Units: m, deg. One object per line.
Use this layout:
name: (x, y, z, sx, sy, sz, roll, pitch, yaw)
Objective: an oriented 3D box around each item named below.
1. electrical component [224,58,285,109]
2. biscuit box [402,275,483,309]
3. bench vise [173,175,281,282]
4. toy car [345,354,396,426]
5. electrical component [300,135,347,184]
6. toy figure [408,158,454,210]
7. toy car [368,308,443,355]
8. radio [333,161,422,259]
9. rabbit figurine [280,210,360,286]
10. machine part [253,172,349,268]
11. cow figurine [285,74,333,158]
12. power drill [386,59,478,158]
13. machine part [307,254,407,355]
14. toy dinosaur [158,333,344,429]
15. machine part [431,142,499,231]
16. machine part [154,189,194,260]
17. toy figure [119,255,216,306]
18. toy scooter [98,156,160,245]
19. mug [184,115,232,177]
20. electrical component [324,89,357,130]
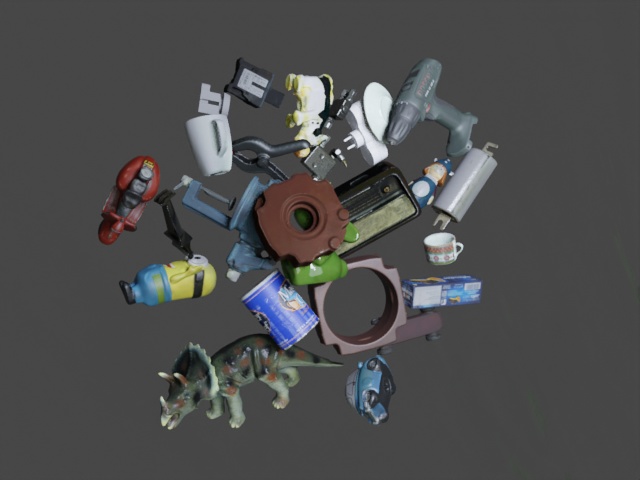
electrical component: (-0.123, -0.298, 1.061, 0.119, 0.048, 0.074, 26, 92, -23)
biscuit box: (0.299, 0.125, 1.317, 0.203, 0.063, 0.059, -2, 102, -22)
bench vise: (-0.176, -0.043, 1.064, 0.241, 0.129, 0.223, 28, 99, -4)
toy car: (0.112, 0.356, 1.268, 0.103, 0.162, 0.109, -14, 123, 28)
electrical component: (0.007, -0.163, 1.144, 0.102, 0.045, 0.078, -45, 115, -7)
toy figure: (0.252, -0.130, 1.240, 0.064, 0.058, 0.154, 42, 86, -14)
toy car: (0.207, 0.216, 1.305, 0.202, 0.053, 0.089, -13, 91, -18)
radio: (0.089, -0.064, 1.161, 0.230, 0.073, 0.131, -29, 111, -2)
rabbit figurine: (-0.002, -0.003, 1.070, 0.159, 0.121, 0.170, -4, 97, -4)
machine part: (-0.035, -0.038, 0.998, 0.179, 0.056, 0.179, 2, 78, -12)
cow figurine: (-0.018, -0.254, 1.105, 0.098, 0.068, 0.167, -7, 106, -26)
power drill: (0.244, -0.262, 1.178, 0.207, 0.086, 0.232, 27, 70, -24)
machine part: (0.081, 0.142, 1.201, 0.201, 0.087, 0.200, -13, 96, -10)
toy dinosaur: (-0.153, 0.270, 1.146, 0.405, 0.131, 0.192, -22, 110, -22)
machine part: (0.340, -0.129, 1.268, 0.079, 0.079, 0.243, 34, 88, -25)
machine part: (-0.279, -0.031, 1.024, 0.039, 0.084, 0.138, -27, 133, -23)
toy figure: (-0.296, 0.085, 1.061, 0.180, 0.082, 0.089, -19, 127, -25)
toy scooter: (-0.348, -0.068, 0.974, 0.075, 0.135, 0.184, 29, 89, -23)
mug: (-0.199, -0.178, 1.014, 0.081, 0.110, 0.107, -16, 96, -39)
electrical component: (0.041, -0.272, 1.123, 0.021, 0.063, 0.094, 30, 91, -25)
